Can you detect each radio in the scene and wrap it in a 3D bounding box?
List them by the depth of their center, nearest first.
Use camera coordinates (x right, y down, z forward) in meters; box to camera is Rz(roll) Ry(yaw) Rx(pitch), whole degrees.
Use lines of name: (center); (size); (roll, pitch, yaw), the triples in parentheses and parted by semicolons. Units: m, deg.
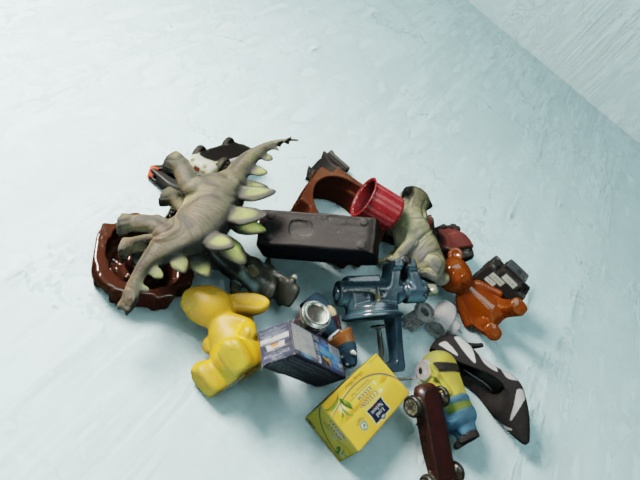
radio: (-0.002, -0.003, 1.016); (0.230, 0.131, 0.073); (3, 76, 7)

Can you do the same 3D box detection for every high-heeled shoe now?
high-heeled shoe: (0.324, 0.301, 1.092); (0.145, 0.086, 0.249); (-2, 53, -30)

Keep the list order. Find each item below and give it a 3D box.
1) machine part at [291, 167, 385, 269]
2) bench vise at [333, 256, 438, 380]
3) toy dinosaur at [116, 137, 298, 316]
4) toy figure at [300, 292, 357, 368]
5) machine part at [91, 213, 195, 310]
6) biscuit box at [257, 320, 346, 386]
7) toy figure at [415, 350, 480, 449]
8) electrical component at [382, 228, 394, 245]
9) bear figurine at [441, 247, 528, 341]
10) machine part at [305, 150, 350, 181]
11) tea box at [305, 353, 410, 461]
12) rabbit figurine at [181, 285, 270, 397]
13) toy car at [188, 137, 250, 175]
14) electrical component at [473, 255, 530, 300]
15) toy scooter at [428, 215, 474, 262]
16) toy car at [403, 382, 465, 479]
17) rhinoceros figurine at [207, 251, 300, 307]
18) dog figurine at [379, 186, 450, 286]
machine part: (0.042, -0.049, 1.185); (0.201, 0.087, 0.201); (33, 44, -4)
bench vise: (0.135, 0.157, 1.053); (0.223, 0.129, 0.240); (3, 75, -30)
toy dinosaur: (-0.185, -0.058, 0.914); (0.199, 0.105, 0.471); (24, 54, 4)
toy figure: (0.024, 0.169, 1.007); (0.058, 0.064, 0.154); (-34, 82, -25)
machine part: (-0.298, 0.037, 0.911); (0.179, 0.056, 0.179); (17, 49, -20)
biscuit box: (-0.025, 0.193, 0.887); (0.202, 0.063, 0.059); (44, 28, -55)
toy figure: (0.248, 0.302, 1.038); (0.089, 0.082, 0.180); (-1, 54, -38)
electrical component: (0.180, -0.020, 1.280); (0.102, 0.045, 0.078); (22, 47, -17)
bear figurine: (0.346, 0.115, 1.213); (0.120, 0.132, 0.196); (-39, 94, -9)
machine part: (0.017, -0.172, 1.304); (0.084, 0.039, 0.139); (50, 43, 3)
tea box: (0.068, 0.288, 0.939); (0.098, 0.068, 0.169); (48, 43, 10)
rabbit figurine: (-0.150, 0.139, 0.879); (0.173, 0.122, 0.162); (50, 40, 12)
toy car: (-0.200, -0.168, 1.119); (0.074, 0.056, 0.202); (27, 25, 11)
electrical component: (0.426, 0.107, 1.276); (0.115, 0.134, 0.058); (45, 44, 3)
toy scooter: (0.294, -0.004, 1.317); (0.184, 0.075, 0.135); (-4, 67, -32)
toy car: (0.201, 0.356, 0.957); (0.089, 0.053, 0.202); (-6, 84, -41)
rhinoceros figurine: (-0.128, 0.063, 0.983); (0.190, 0.073, 0.112); (30, 12, 6)
dog figurine: (0.232, -0.011, 1.193); (0.172, 0.121, 0.190); (27, 80, -14)
